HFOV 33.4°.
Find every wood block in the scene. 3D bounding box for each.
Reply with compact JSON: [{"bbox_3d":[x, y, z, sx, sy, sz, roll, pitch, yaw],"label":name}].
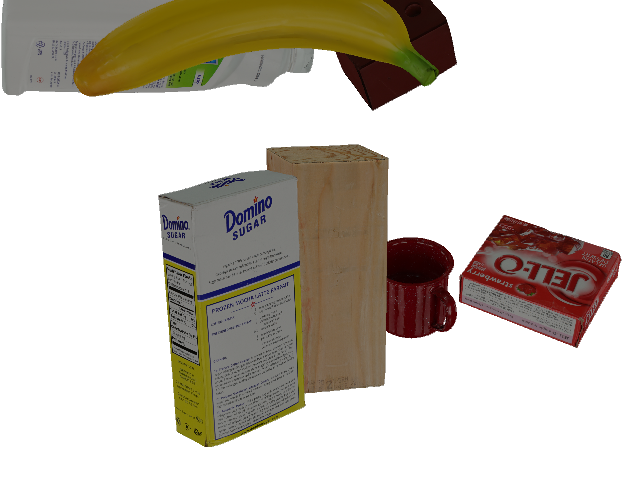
[{"bbox_3d":[0.005,0.023,0.961,0.090,0.206,0.091,-4,14,-15],"label":"wood block"}]

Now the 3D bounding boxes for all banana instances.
[{"bbox_3d":[-0.036,-0.113,0.586,0.197,0.069,0.037,-5,-44,-10],"label":"banana"}]

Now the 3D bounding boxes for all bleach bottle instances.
[{"bbox_3d":[-0.132,-0.159,0.882,0.250,0.068,0.103,3,-27,-14],"label":"bleach bottle"}]

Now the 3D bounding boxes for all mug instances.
[{"bbox_3d":[0.110,0.060,1.194,0.093,0.081,0.117,-26,41,-30],"label":"mug"}]

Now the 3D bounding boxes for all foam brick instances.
[{"bbox_3d":[0.055,-0.147,0.805,0.078,0.053,0.051,-30,-36,-3],"label":"foam brick"}]

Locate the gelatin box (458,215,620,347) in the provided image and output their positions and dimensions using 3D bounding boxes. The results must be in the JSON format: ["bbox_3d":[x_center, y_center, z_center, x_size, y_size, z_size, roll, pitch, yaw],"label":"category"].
[{"bbox_3d":[0.150,0.025,0.731,0.089,0.030,0.073,21,47,24],"label":"gelatin box"}]

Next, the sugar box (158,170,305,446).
[{"bbox_3d":[-0.059,0.045,0.737,0.093,0.176,0.048,-18,22,-41],"label":"sugar box"}]

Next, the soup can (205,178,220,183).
[{"bbox_3d":[-0.108,-0.016,1.269,0.068,0.102,0.068,1,25,-1],"label":"soup can"}]
